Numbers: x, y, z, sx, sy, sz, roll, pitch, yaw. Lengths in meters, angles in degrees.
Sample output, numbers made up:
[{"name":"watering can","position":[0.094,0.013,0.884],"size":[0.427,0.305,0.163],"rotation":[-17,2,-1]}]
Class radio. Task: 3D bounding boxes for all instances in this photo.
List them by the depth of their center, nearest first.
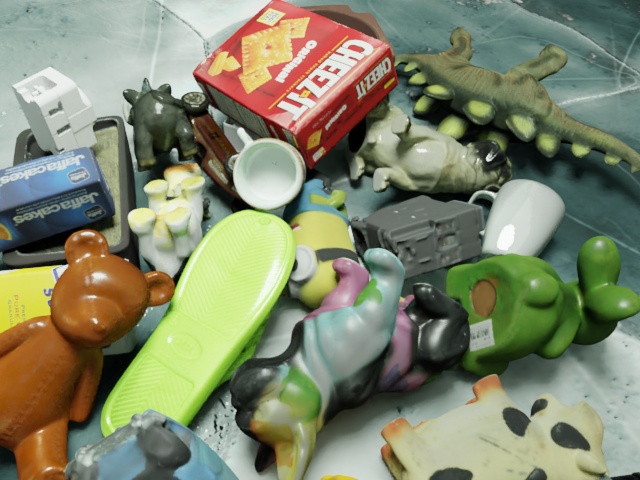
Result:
[{"name":"radio","position":[-0.291,-0.046,0.641],"size":[0.131,0.073,0.230],"rotation":[-10,51,-12]}]

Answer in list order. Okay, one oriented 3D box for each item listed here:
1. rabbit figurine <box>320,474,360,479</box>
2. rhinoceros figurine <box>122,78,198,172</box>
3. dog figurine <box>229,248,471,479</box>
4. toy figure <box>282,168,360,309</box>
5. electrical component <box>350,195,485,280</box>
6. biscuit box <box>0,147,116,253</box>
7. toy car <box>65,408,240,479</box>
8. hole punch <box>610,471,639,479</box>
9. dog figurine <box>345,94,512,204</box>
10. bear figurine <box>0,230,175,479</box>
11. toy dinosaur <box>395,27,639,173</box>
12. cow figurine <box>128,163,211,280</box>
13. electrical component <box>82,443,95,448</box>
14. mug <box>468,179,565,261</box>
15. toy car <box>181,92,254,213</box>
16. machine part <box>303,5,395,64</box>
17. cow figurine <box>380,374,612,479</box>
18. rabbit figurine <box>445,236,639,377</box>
[{"name":"rabbit figurine","position":[0.066,0.249,0.388],"size":[0.173,0.162,0.122],"rotation":[38,43,4]},{"name":"rhinoceros figurine","position":[-0.209,-0.145,0.673],"size":[0.073,0.112,0.190],"rotation":[-20,17,-16]},{"name":"dog figurine","position":[0.026,0.128,0.495],"size":[0.191,0.108,0.219],"rotation":[36,72,-19]},{"name":"toy figure","position":[0.000,-0.004,0.623],"size":[0.089,0.082,0.180],"rotation":[0,48,-1]},{"name":"electrical component","position":[0.117,-0.009,0.616],"size":[0.134,0.058,0.115],"rotation":[-18,19,-17]},{"name":"biscuit box","position":[-0.319,-0.030,0.542],"size":[0.203,0.062,0.059],"rotation":[-21,57,-16]},{"name":"toy car","position":[-0.121,0.201,0.424],"size":[0.109,0.103,0.161],"rotation":[-34,103,-8]},{"name":"hole punch","position":[0.307,0.234,0.428],"size":[0.142,0.115,0.092],"rotation":[7,59,3]},{"name":"dog figurine","position":[0.145,-0.117,0.732],"size":[0.190,0.121,0.172],"rotation":[8,34,-27]},{"name":"bear figurine","position":[-0.217,0.100,0.460],"size":[0.196,0.120,0.132],"rotation":[-47,29,2]},{"name":"toy dinosaur","position":[0.274,-0.197,0.792],"size":[0.472,0.104,0.198],"rotation":[26,60,28]},{"name":"cow figurine","position":[-0.164,-0.024,0.631],"size":[0.068,0.098,0.167],"rotation":[-3,32,1]},{"name":"electrical component","position":[-0.185,0.219,0.461],"size":[0.063,0.021,0.094],"rotation":[-7,50,-10]},{"name":"mug","position":[0.225,-0.014,0.647],"size":[0.110,0.080,0.107],"rotation":[27,62,13]},{"name":"toy car","position":[-0.132,-0.108,0.695],"size":[0.053,0.089,0.202],"rotation":[-22,57,-21]},{"name":"machine part","position":[0.004,-0.284,0.853],"size":[0.201,0.087,0.201],"rotation":[-8,52,-12]},{"name":"cow figurine","position":[0.164,0.190,0.469],"size":[0.195,0.085,0.127],"rotation":[-17,54,-15]},{"name":"rabbit figurine","position":[0.239,0.060,0.547],"size":[0.170,0.159,0.121],"rotation":[7,56,-24]}]
